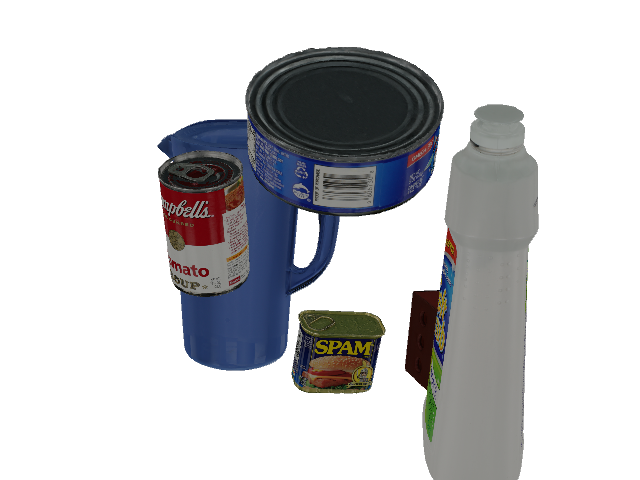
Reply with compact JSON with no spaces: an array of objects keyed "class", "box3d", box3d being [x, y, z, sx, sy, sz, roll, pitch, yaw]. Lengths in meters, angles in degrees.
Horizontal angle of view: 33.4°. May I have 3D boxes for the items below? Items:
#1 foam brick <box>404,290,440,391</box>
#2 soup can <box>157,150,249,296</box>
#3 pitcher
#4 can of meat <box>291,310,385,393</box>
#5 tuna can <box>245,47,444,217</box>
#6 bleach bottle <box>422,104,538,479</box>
[{"class":"foam brick","box3d":[0.110,0.087,0.934,0.051,0.078,0.053,-2,18,-21]},{"class":"soup can","box3d":[-0.094,-0.014,0.874,0.068,0.102,0.068,-1,31,1]},{"class":"pitcher","box3d":[-0.074,0.004,1.078,0.144,0.243,0.149,-9,21,-30]},{"class":"can of meat","box3d":[0.019,0.134,1.275,0.102,0.084,0.057,3,25,-14]},{"class":"tuna can","box3d":[0.010,-0.049,0.470,0.086,0.034,0.086,1,41,-1]},{"class":"bleach bottle","box3d":[0.103,0.033,0.672,0.068,0.251,0.102,2,29,4]}]
